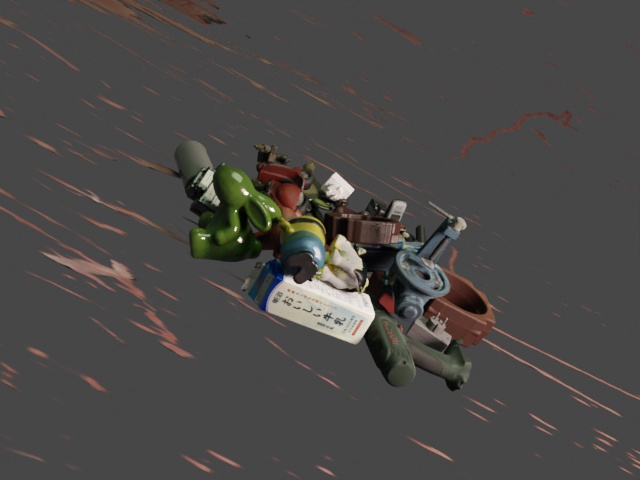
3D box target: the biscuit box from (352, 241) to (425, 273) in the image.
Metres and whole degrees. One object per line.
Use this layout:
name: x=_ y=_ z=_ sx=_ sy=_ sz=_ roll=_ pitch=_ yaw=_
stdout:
biscuit box: x=0.145 y=0.038 z=1.226 sx=0.203 sy=0.062 sz=0.059 roll=3 pitch=21 yaw=8

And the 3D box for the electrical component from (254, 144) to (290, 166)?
electrical component: x=-0.117 y=-0.202 z=1.270 sx=0.078 sy=0.045 sz=0.102 roll=3 pitch=10 yaw=-16

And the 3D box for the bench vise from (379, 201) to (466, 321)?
bench vise: x=0.207 y=0.039 z=1.053 sx=0.129 sy=0.240 sz=0.224 roll=32 pitch=32 yaw=2

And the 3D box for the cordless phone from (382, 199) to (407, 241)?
cordless phone: x=0.179 y=-0.016 z=1.329 sx=0.146 sy=0.184 sz=0.089 roll=9 pitch=27 yaw=-40

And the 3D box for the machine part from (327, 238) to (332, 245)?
machine part: x=-0.003 y=-0.004 z=1.251 sx=0.138 sy=0.039 sz=0.084 roll=18 pitch=59 yaw=-40

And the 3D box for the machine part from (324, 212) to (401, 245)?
machine part: x=0.092 y=-0.025 z=1.196 sx=0.179 sy=0.056 sz=0.179 roll=5 pitch=7 yaw=-1

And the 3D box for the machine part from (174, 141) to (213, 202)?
machine part: x=-0.281 y=-0.158 z=1.220 sx=0.079 sy=0.079 sz=0.243 roll=15 pitch=27 yaw=-31

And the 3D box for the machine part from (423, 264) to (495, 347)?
machine part: x=0.294 y=0.146 z=1.256 sx=0.201 sy=0.087 sz=0.201 roll=27 pitch=22 yaw=-7

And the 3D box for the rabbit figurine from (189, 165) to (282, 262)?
rabbit figurine: x=-0.158 y=-0.048 z=0.983 sx=0.159 sy=0.170 sz=0.121 roll=13 pitch=24 yaw=9

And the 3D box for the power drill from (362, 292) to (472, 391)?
power drill: x=0.178 y=0.196 z=1.031 sx=0.207 sy=0.086 sz=0.232 roll=27 pitch=22 yaw=-17

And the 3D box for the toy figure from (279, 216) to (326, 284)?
toy figure: x=-0.028 y=0.015 z=0.955 sx=0.089 sy=0.082 sz=0.180 roll=2 pitch=19 yaw=-8

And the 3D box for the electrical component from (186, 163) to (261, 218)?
electrical component: x=-0.203 y=-0.089 z=1.110 sx=0.134 sy=0.058 sz=0.115 roll=37 pitch=55 yaw=-17

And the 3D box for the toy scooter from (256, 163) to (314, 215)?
toy scooter: x=-0.088 y=-0.118 z=1.205 sx=0.135 sy=0.075 sz=0.184 roll=22 pitch=39 yaw=-11

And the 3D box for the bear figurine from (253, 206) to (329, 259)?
bear figurine: x=-0.050 y=0.016 z=1.117 sx=0.132 sy=0.120 sz=0.195 roll=-4 pitch=-35 yaw=40

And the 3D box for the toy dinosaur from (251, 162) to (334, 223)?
toy dinosaur: x=-0.081 y=-0.113 z=1.332 sx=0.471 sy=0.105 sz=0.199 roll=-10 pitch=48 yaw=-44

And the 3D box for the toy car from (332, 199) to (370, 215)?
toy car: x=0.084 y=-0.042 z=1.366 sx=0.202 sy=0.053 sz=0.089 roll=20 pitch=57 yaw=-61

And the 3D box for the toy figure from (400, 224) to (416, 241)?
toy figure: x=0.231 y=-0.013 z=1.534 sx=0.058 sy=0.064 sz=0.155 roll=-3 pitch=38 yaw=-30

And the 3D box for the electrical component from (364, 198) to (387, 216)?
electrical component: x=0.160 y=-0.082 z=1.577 sx=0.048 sy=0.074 sz=0.119 roll=17 pitch=30 yaw=-27

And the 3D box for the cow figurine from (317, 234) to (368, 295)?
cow figurine: x=0.054 y=0.043 z=1.028 sx=0.098 sy=0.068 sz=0.167 roll=33 pitch=19 yaw=-5
